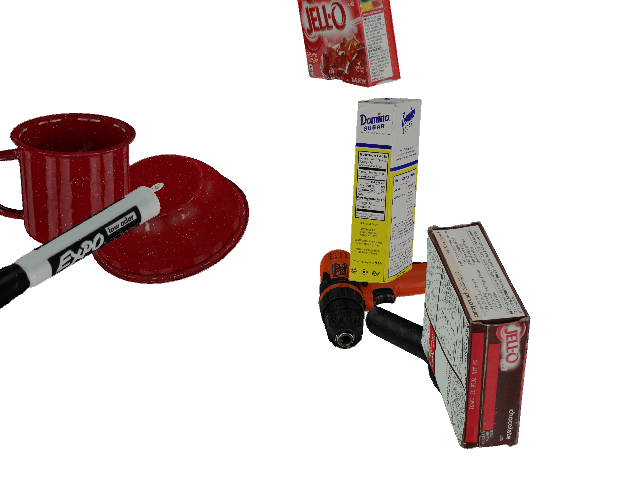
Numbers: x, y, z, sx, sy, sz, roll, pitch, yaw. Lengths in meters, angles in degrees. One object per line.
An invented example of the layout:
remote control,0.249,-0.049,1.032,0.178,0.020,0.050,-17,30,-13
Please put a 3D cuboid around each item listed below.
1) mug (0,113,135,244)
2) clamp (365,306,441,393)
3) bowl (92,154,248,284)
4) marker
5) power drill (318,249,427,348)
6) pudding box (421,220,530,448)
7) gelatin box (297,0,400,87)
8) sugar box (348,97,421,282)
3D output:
mug,-0.201,-0.044,0.821,0.117,0.081,0.093,-5,27,-19
clamp,0.130,0.096,0.928,0.120,0.039,0.172,-17,37,-24
bowl,-0.153,-0.034,1.038,0.162,0.162,0.055,0,-44,12
marker,-0.138,0.004,0.583,0.020,0.020,0.120,0,27,46
power drill,0.091,0.062,1.222,0.187,0.057,0.184,-2,28,-1
pudding box,0.090,0.054,0.637,0.039,0.090,0.113,-4,30,-8
gelatin box,0.017,-0.149,0.746,0.030,0.073,0.089,-19,21,-24
sugar box,0.064,-0.052,1.056,0.048,0.176,0.093,4,10,21
